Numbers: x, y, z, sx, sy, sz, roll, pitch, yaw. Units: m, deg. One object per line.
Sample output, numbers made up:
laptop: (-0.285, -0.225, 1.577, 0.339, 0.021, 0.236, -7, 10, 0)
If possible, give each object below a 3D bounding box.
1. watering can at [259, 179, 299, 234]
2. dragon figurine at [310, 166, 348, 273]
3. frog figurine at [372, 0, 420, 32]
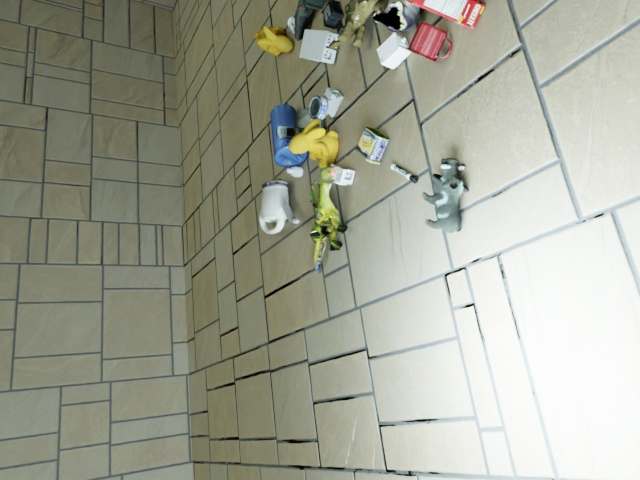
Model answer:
watering can: (-0.165, -0.141, 2.087, 0.104, 0.226, 0.345, 5, -8, -30)
dragon figurine: (0.005, -0.091, 1.807, 0.122, 0.249, 0.400, 2, -41, -15)
frog figurine: (0.247, -0.693, 1.509, 0.122, 0.162, 0.136, 37, -23, -9)
